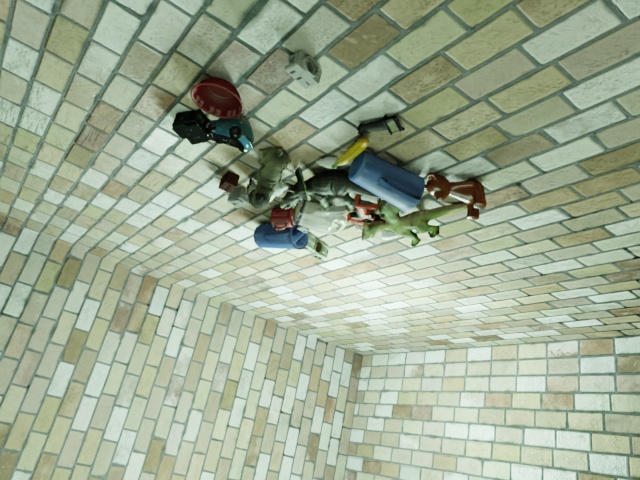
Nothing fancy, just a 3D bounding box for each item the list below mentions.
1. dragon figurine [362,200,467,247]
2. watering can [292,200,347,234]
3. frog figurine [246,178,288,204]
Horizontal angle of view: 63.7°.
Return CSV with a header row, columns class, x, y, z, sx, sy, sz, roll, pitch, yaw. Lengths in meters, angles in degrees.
class,x,y,z,sx,sy,sz,roll,pitch,yaw
dragon figurine,0.324,-0.091,1.918,0.240,0.125,0.405,26,135,-37
watering can,0.006,-0.104,2.063,0.224,0.106,0.342,16,158,-7
frog figurine,-0.197,-0.184,1.985,0.159,0.122,0.138,1,-173,5
